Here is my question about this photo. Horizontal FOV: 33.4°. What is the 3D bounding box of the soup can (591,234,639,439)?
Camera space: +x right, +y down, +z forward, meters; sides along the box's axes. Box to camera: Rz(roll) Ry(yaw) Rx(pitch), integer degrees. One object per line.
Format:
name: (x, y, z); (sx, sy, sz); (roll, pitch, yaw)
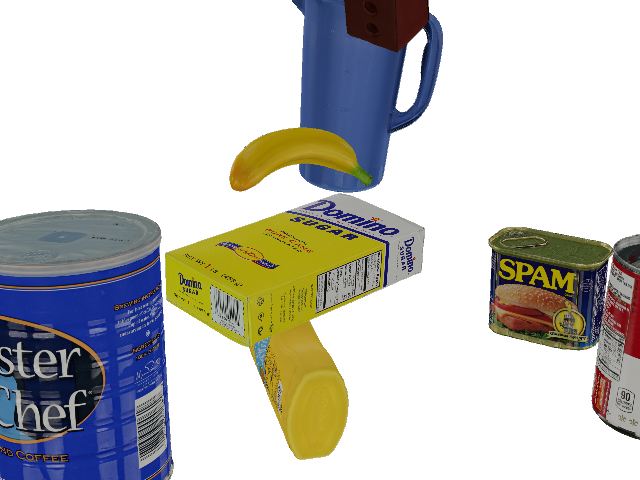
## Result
soup can: (0.194, 0.055, 0.609); (0.068, 0.102, 0.068); (2, 21, -1)

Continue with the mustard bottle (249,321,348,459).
mustard bottle: (-0.029, 0.113, 1.007); (0.058, 0.096, 0.192); (-6, 27, -16)

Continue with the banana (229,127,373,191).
banana: (-0.026, -0.085, 1.088); (0.197, 0.037, 0.070); (-7, 49, -44)

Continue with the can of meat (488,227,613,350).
can of meat: (0.196, 0.042, 0.923); (0.102, 0.084, 0.057); (12, 25, 30)

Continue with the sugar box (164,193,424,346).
sugar box: (-0.016, 0.016, 0.779); (0.175, 0.048, 0.093); (-24, 36, -38)

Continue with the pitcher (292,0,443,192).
pitcher: (0.046, -0.185, 1.301); (0.144, 0.243, 0.149); (-8, 29, -26)

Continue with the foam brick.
foam brick: (0.053, -0.202, 0.861); (0.053, 0.051, 0.078); (25, -32, 25)

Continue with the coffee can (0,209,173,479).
coffee can: (-0.134, 0.063, 0.575); (0.103, 0.140, 0.103); (-1, 16, 0)
